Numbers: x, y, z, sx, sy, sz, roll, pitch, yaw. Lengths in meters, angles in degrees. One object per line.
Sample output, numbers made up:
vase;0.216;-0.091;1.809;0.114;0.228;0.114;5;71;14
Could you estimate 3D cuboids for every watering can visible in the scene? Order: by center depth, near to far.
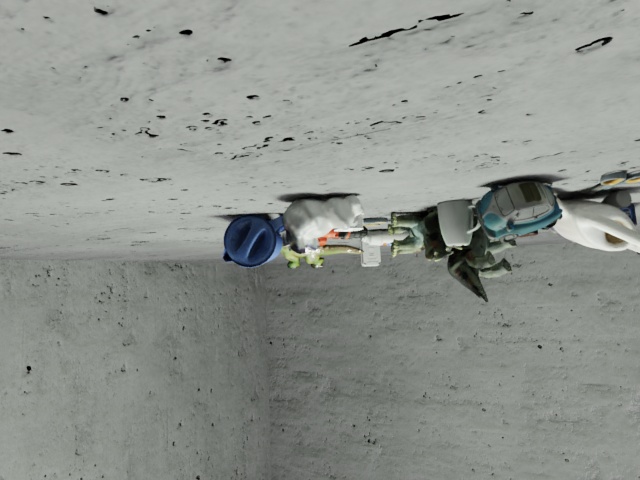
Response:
watering can;0.597;-0.053;1.191;0.347;0.103;0.226;24;-174;-7

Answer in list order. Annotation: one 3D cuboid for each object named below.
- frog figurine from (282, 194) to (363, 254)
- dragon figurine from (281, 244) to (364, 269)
frog figurine;0.003;-0.055;1.086;0.158;0.125;0.136;-44;147;18
dragon figurine;-0.051;0.019;1.783;0.410;0.124;0.240;-4;166;2
